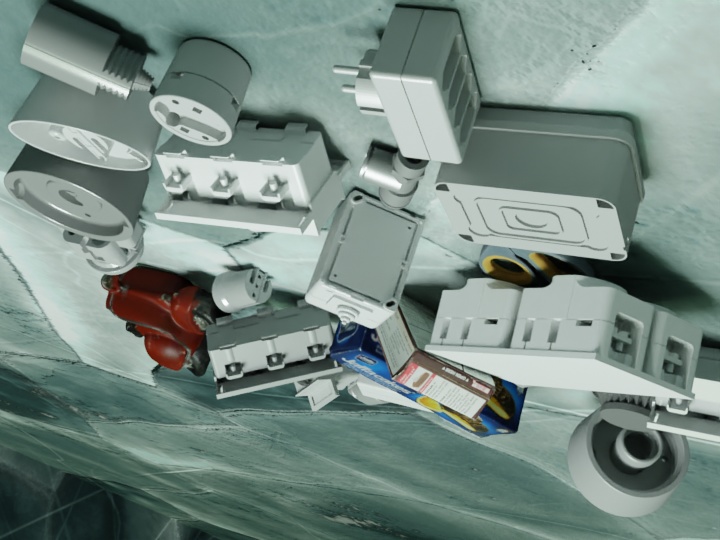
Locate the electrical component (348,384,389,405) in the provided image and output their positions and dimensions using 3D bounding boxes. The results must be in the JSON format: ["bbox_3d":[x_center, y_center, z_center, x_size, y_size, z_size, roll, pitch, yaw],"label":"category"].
[{"bbox_3d":[0.011,0.129,1.191,0.040,0.040,0.078,29,157,-24],"label":"electrical component"}]

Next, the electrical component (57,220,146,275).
[{"bbox_3d":[-0.232,-0.031,0.984,0.078,0.058,0.057,12,154,17],"label":"electrical component"}]

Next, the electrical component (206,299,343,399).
[{"bbox_3d":[-0.085,0.074,1.042,0.121,0.078,0.063,-12,126,-3],"label":"electrical component"}]

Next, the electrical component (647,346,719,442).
[{"bbox_3d":[0.297,0.099,0.848,0.121,0.078,0.063,9,127,23],"label":"electrical component"}]

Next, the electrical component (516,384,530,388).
[{"bbox_3d":[0.150,0.082,0.975,0.035,0.035,0.061,11,155,18],"label":"electrical component"}]

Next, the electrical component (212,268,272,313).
[{"bbox_3d":[-0.112,0.018,1.030,0.046,0.040,0.040,-13,143,42],"label":"electrical component"}]

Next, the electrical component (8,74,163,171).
[{"bbox_3d":[-0.192,-0.104,0.768,0.099,0.064,0.099,16,158,7],"label":"electrical component"}]

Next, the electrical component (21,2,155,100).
[{"bbox_3d":[-0.174,-0.138,0.702,0.081,0.043,0.043,23,158,-11],"label":"electrical component"}]

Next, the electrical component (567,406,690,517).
[{"bbox_3d":[0.256,0.171,1.011,0.108,0.108,0.060,17,152,3],"label":"electrical component"}]

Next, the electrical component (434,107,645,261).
[{"bbox_3d":[0.111,-0.053,0.654,0.113,0.057,0.078,8,156,25],"label":"electrical component"}]

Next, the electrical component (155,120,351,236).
[{"bbox_3d":[-0.080,-0.067,0.763,0.121,0.078,0.063,7,134,27],"label":"electrical component"}]

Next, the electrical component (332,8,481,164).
[{"bbox_3d":[0.021,-0.106,0.615,0.076,0.047,0.083,10,157,21],"label":"electrical component"}]

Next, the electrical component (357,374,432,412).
[{"bbox_3d":[0.041,0.103,1.096,0.083,0.047,0.075,12,157,17],"label":"electrical component"}]

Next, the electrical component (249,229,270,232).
[{"bbox_3d":[-0.057,-0.049,0.822,0.078,0.040,0.040,1,152,37],"label":"electrical component"}]

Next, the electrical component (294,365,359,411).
[{"bbox_3d":[-0.037,0.101,1.120,0.064,0.081,0.042,1,151,-41],"label":"electrical component"}]

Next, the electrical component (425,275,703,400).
[{"bbox_3d":[0.153,0.050,0.823,0.105,0.060,0.186,22,166,-32],"label":"electrical component"}]

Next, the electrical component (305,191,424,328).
[{"bbox_3d":[0.000,0.000,0.817,0.062,0.096,0.061,23,158,-9],"label":"electrical component"}]

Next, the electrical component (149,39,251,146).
[{"bbox_3d":[-0.101,-0.115,0.692,0.055,0.047,0.055,16,158,7],"label":"electrical component"}]

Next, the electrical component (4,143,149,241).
[{"bbox_3d":[-0.223,-0.075,0.865,0.108,0.060,0.108,16,158,7],"label":"electrical component"}]
